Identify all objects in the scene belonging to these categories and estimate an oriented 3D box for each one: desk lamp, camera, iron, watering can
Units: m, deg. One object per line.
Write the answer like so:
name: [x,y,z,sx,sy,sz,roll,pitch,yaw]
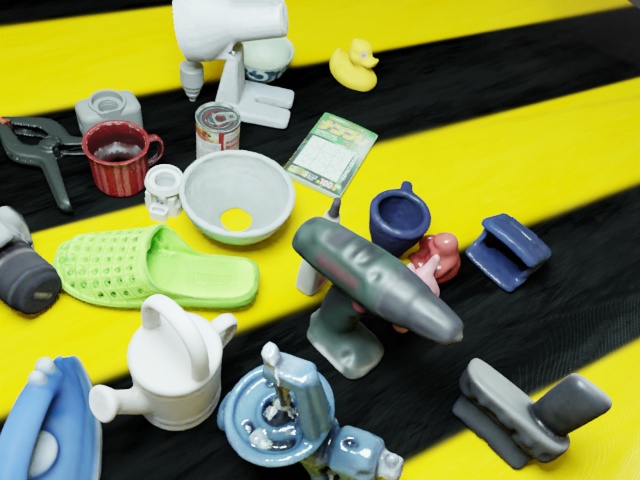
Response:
desk lamp: [-0.136,-0.313,0.954,0.203,0.213,0.118,10,52,-4]
camera: [-0.403,0.036,0.707,0.136,0.101,0.143,34,54,15]
iron: [-0.289,0.209,0.575,0.119,0.141,0.258,4,53,-9]
watering can: [-0.161,0.134,0.624,0.101,0.194,0.173,24,52,7]

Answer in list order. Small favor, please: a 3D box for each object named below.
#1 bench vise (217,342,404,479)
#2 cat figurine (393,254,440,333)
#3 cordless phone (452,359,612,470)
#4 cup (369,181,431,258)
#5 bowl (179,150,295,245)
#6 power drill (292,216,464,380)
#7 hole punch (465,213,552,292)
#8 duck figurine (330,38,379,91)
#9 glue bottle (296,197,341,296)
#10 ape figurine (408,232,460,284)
bench vise: [-0.005,0.180,0.606,0.207,0.220,0.121,9,52,-4]
cat figurine: [0.124,0.067,0.782,0.067,0.118,0.128,39,56,18]
cordless phone: [0.249,0.181,0.679,0.147,0.185,0.094,37,55,16]
cup: [0.113,-0.025,0.863,0.091,0.095,0.118,16,52,1]
bowl: [-0.122,-0.051,0.848,0.167,0.075,0.167,6,53,-7]
power drill: [0.054,0.083,0.698,0.229,0.208,0.076,41,57,19]
hole punch: [0.296,0.005,0.881,0.101,0.091,0.108,-32,65,-30]
duck figurine: [0.069,-0.349,1.105,0.104,0.086,0.078,38,55,17]
glue bottle: [0.007,0.003,0.771,0.037,0.173,0.078,30,53,12]
ape figurine: [0.176,0.020,0.844,0.076,0.092,0.078,19,52,3]
